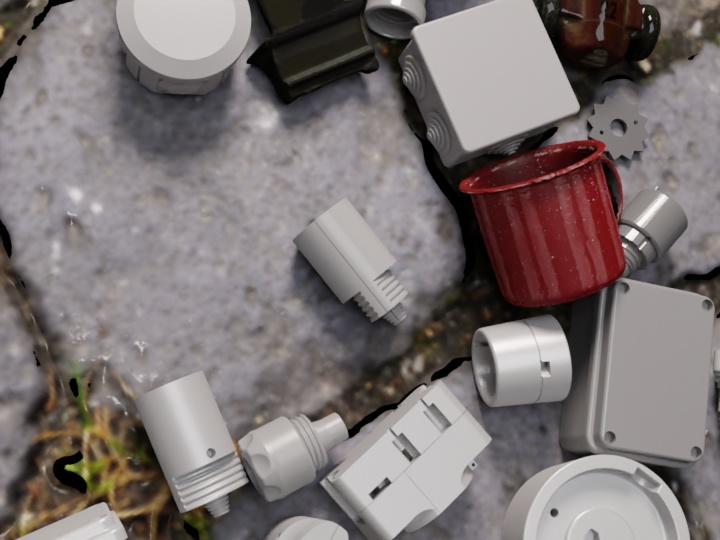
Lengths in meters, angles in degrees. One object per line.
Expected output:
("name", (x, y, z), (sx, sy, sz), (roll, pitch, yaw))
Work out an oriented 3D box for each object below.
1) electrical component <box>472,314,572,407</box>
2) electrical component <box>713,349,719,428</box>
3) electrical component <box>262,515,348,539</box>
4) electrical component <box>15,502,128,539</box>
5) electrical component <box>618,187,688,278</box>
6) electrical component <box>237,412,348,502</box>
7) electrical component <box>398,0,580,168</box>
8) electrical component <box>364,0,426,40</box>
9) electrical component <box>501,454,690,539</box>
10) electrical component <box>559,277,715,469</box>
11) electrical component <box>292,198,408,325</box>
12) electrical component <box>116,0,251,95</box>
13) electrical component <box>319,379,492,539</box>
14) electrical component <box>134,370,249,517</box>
("electrical component", (0.100, 0.058, 0.677), (0.047, 0.055, 0.055), (-7, 81, -12))
("electrical component", (0.265, 0.087, 0.717), (0.066, 0.048, 0.055), (15, 69, -11))
("electrical component", (-0.029, 0.162, 0.609), (0.043, 0.081, 0.043), (3, 79, -14))
("electrical component", (-0.170, 0.170, 0.558), (0.109, 0.109, 0.056), (-22, 88, -17))
("electrical component", (0.185, -0.019, 0.719), (0.040, 0.040, 0.078), (45, 73, -2))
("electrical component", (-0.038, 0.106, 0.638), (0.062, 0.043, 0.043), (-26, 86, -19))
("electrical component", (0.082, -0.123, 0.709), (0.100, 0.048, 0.099), (-22, 85, -17))
("electrical component", (0.026, -0.182, 0.712), (0.040, 0.040, 0.046), (16, 71, -11))
("electrical component", (0.139, 0.169, 0.661), (0.108, 0.060, 0.108), (3, 79, -14))
("electrical component", (0.179, 0.067, 0.692), (0.078, 0.057, 0.113), (11, 77, -12))
("electrical component", (0.000, 0.000, 0.668), (0.043, 0.043, 0.081), (-39, 90, -18))
("electrical component", (-0.110, -0.149, 0.664), (0.080, 0.051, 0.080), (3, 79, -13))
("electrical component", (0.030, 0.118, 0.648), (0.089, 0.050, 0.055), (-41, 91, -18))
("electrical component", (-0.096, 0.104, 0.623), (0.043, 0.043, 0.081), (-22, 86, -17))
